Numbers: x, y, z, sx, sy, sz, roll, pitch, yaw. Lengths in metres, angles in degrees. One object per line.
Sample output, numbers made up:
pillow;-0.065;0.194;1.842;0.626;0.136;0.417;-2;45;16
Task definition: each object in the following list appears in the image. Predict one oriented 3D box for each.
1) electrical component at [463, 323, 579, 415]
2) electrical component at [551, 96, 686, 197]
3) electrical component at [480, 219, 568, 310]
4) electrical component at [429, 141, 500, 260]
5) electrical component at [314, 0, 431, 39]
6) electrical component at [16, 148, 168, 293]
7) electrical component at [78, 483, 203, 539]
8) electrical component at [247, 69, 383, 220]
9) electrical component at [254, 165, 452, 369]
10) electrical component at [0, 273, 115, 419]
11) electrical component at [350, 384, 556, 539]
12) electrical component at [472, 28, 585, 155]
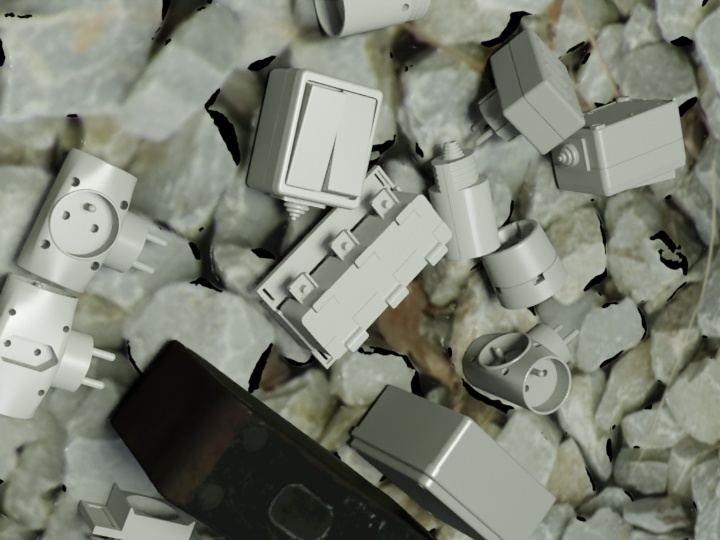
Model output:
electrical component;0.129;0.066;0.803;0.079;0.077;0.044;-37;114;-18
electrical component;0.190;-0.089;0.817;0.096;0.062;0.061;-22;108;-23
electrical component;0.120;-0.005;0.800;0.055;0.055;0.047;-36;110;-18
electrical component;0.072;-0.053;0.771;0.043;0.043;0.081;-20;108;-24
electrical component;0.015;-0.184;0.717;0.081;0.043;0.043;-18;107;-25
electrical component;-0.156;-0.023;0.655;0.079;0.044;0.077;27;86;-29
electrical component;-0.145;0.180;0.699;0.081;0.042;0.063;21;90;-29
electrical component;-0.030;-0.079;0.702;0.062;0.061;0.096;10;94;-29
electrical component;0.000;0.000;0.731;0.121;0.063;0.078;-47;116;-14
electrical component;-0.188;0.051;0.651;0.079;0.043;0.077;22;88;-29
electrical component;0.064;0.142;0.765;0.109;0.109;0.056;44;75;-27
electrical component;0.111;-0.117;0.768;0.076;0.083;0.047;-36;121;24
